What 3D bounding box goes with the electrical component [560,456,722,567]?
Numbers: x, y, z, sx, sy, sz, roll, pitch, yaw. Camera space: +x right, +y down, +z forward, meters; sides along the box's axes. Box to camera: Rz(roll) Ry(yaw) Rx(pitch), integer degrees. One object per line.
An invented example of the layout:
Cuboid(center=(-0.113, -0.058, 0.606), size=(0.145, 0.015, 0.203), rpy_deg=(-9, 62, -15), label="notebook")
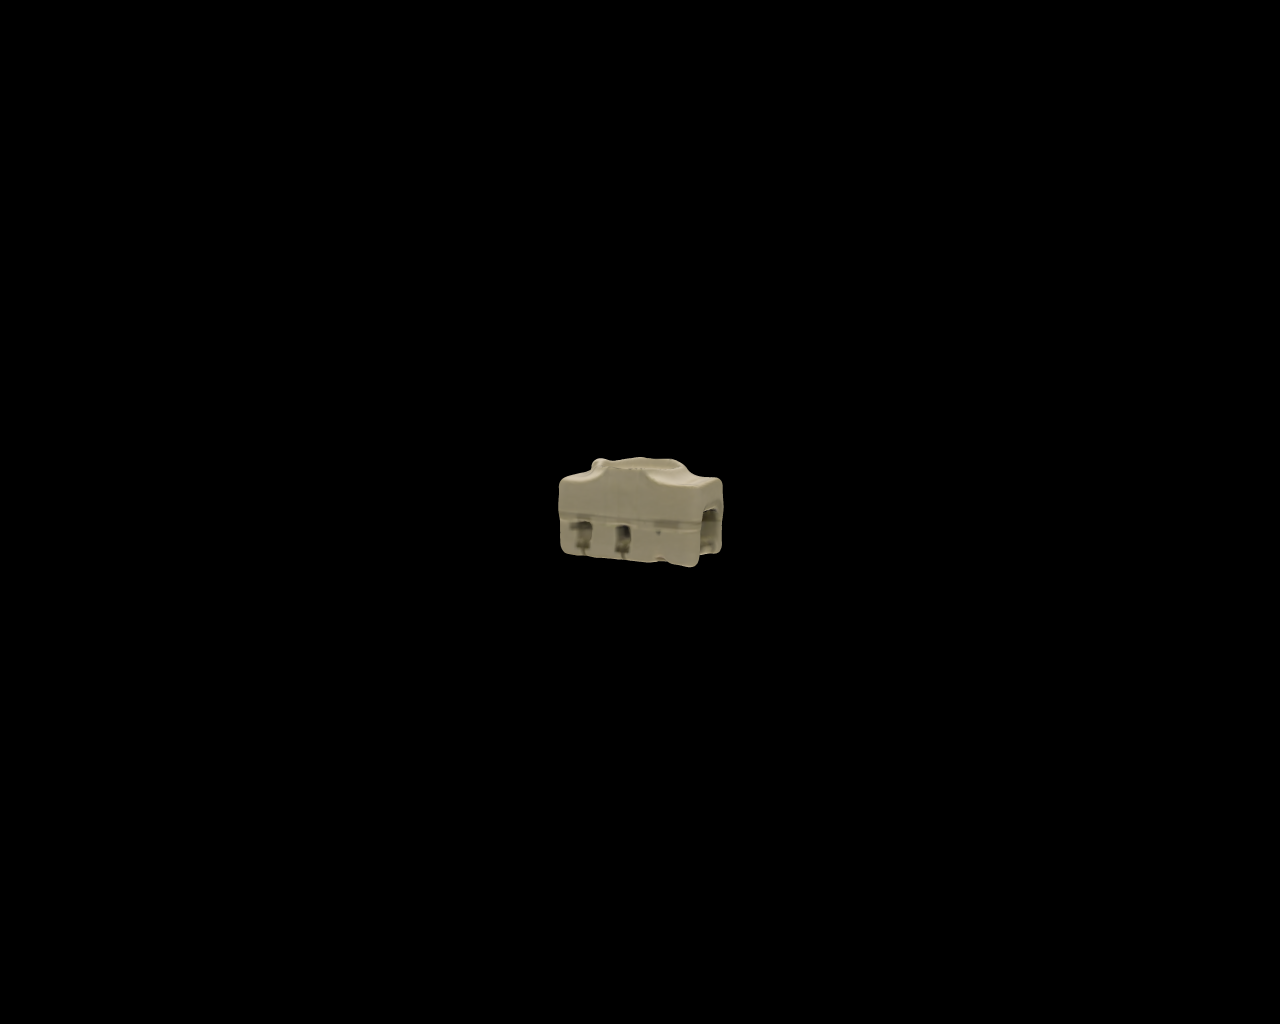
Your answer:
Cuboid(center=(0.001, -0.003, 0.650), size=(0.089, 0.055, 0.050), rpy_deg=(5, 12, 24), label="electrical component")
